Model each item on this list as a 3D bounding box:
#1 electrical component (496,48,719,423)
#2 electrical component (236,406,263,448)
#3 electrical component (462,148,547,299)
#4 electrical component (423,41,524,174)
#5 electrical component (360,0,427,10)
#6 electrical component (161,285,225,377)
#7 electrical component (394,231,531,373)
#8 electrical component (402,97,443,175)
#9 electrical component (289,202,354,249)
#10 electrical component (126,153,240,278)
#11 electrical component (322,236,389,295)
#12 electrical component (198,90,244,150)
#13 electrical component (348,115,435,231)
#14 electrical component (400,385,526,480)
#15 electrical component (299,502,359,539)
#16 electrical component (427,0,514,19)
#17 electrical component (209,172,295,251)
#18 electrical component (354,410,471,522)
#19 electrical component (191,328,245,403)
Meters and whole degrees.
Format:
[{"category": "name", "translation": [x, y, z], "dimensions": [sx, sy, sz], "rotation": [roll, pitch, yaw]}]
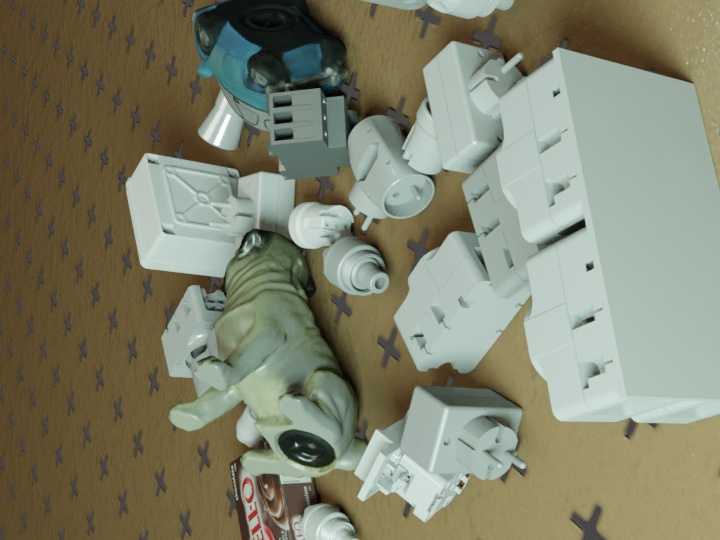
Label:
[{"category": "electrical component", "translation": [0.142, -0.014, 0.581], "dimensions": [0.060, 0.105, 0.186], "rotation": [-32, 58, 51]}, {"category": "electrical component", "translation": [-0.089, 0.132, 0.984], "dimensions": [0.061, 0.035, 0.035], "rotation": [-61, 39, 28]}, {"category": "electrical component", "translation": [0.110, -0.033, 0.685], "dimensions": [0.056, 0.050, 0.089], "rotation": [-45, 49, 45]}, {"category": "electrical component", "translation": [0.089, -0.119, 0.735], "dimensions": [0.076, 0.047, 0.083], "rotation": [-37, 55, 49]}, {"category": "electrical component", "translation": [0.017, -0.243, 0.808], "dimensions": [0.078, 0.113, 0.057], "rotation": [-17, 74, 55]}, {"category": "electrical component", "translation": [-0.160, 0.067, 1.091], "dimensions": [0.089, 0.050, 0.055], "rotation": [-56, 41, 37]}, {"category": "electrical component", "translation": [0.068, 0.020, 0.741], "dimensions": [0.089, 0.050, 0.055], "rotation": [-58, 41, 34]}, {"category": "electrical component", "translation": [0.055, -0.099, 0.793], "dimensions": [0.046, 0.040, 0.040], "rotation": [-61, 39, 40]}, {"category": "electrical component", "translation": [-0.032, -0.038, 0.920], "dimensions": [0.046, 0.040, 0.040], "rotation": [3, 88, 51]}, {"category": "electrical component", "translation": [-0.168, -0.053, 1.070], "dimensions": [0.056, 0.109, 0.108], "rotation": [-50, 46, 39]}, {"category": "electrical component", "translation": [0.000, 0.000, 0.859], "dimensions": [0.062, 0.043, 0.043], "rotation": [33, 113, 53]}, {"category": "electrical component", "translation": [-0.133, -0.161, 1.097], "dimensions": [0.065, 0.044, 0.044], "rotation": [-62, 38, 23]}, {"category": "electrical component", "translation": [0.016, -0.067, 0.844], "dimensions": [0.079, 0.043, 0.077], "rotation": [-60, 39, 32]}, {"category": "electrical component", "translation": [0.076, 0.111, 0.699], "dimensions": [0.077, 0.066, 0.047], "rotation": [30, 109, 55]}, {"category": "electrical component", "translation": [-0.021, 0.211, 0.866], "dimensions": [0.061, 0.035, 0.035], "rotation": [14, 97, 55]}, {"category": "electrical component", "translation": [0.079, -0.196, 0.748], "dimensions": [0.043, 0.062, 0.043], "rotation": [-14, 73, 56]}, {"category": "electrical component", "translation": [-0.105, -0.048, 1.000], "dimensions": [0.047, 0.076, 0.083], "rotation": [-7, 79, 57]}, {"category": "electrical component", "translation": [0.039, 0.137, 0.748], "dimensions": [0.064, 0.081, 0.042], "rotation": [35, 119, 23]}, {"category": "electrical component", "translation": [-0.111, 0.089, 1.009], "dimensions": [0.138, 0.052, 0.073], "rotation": [-56, 42, 37]}]
